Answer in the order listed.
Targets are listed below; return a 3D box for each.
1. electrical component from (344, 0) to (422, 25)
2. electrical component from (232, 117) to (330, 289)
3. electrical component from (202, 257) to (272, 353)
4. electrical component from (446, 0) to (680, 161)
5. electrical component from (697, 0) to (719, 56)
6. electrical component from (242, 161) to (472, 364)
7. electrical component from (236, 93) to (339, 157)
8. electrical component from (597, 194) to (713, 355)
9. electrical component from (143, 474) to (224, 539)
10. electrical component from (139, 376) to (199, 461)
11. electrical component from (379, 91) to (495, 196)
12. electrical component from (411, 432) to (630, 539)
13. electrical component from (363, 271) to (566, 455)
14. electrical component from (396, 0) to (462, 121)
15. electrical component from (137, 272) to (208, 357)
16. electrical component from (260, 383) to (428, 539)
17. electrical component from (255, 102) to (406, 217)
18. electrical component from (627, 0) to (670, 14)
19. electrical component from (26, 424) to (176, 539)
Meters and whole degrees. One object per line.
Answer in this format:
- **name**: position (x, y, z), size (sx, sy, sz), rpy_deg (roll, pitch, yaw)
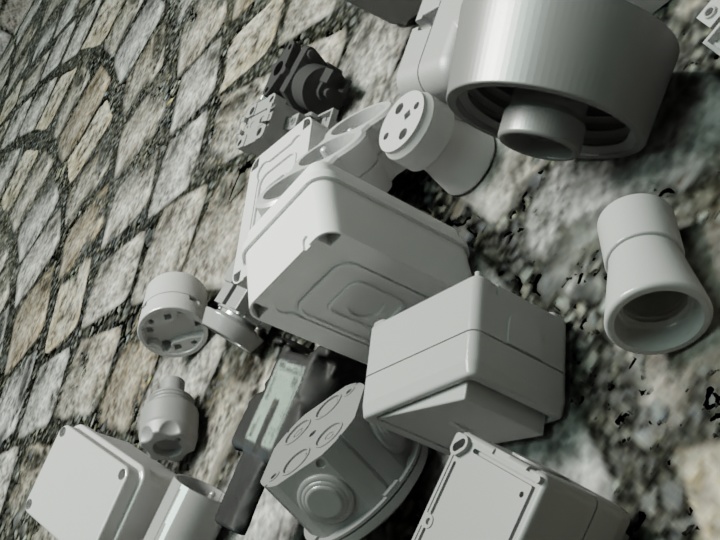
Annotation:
- **electrical component**: position (0.025, -0.233, 0.792), size (0.099, 0.064, 0.099), rpy_deg (-38, 37, 37)
- **electrical component**: position (-0.037, -0.036, 0.739), size (0.078, 0.057, 0.113), rpy_deg (-32, 41, 42)
- **electrical component**: position (-0.081, 0.025, 0.773), size (0.055, 0.048, 0.066), rpy_deg (-59, 28, -9)
- **electrical component**: position (0.094, -0.088, 0.522), size (0.108, 0.108, 0.060), rpy_deg (2, 75, 59)
- **electrical component**: position (0.177, -0.127, 0.459), size (0.081, 0.064, 0.042), rpy_deg (-52, 32, 19)
- **electrical component**: position (0.000, 0.000, 0.591), size (0.078, 0.113, 0.057), rpy_deg (-44, 37, 31)
- **electrical component**: position (-0.055, -0.100, 0.814), size (0.081, 0.064, 0.042), rpy_deg (-15, 53, 54)
- **electrical component**: position (0.124, -0.002, 0.466), size (0.044, 0.044, 0.065), rpy_deg (-41, 31, 34)
- **electrical component**: position (-0.120, 0.181, 0.708), size (0.043, 0.043, 0.081), rpy_deg (21, 85, 61)
- **electrical component**: position (-0.142, 0.108, 0.803), size (0.043, 0.043, 0.062), rpy_deg (-43, 33, 32)
- **electrical component**: position (0.045, -0.076, 0.639), size (0.045, 0.055, 0.045), rpy_deg (-39, 37, 37)
- **electrical component**: position (0.059, 0.126, 0.443), size (0.062, 0.061, 0.096), rpy_deg (20, 84, 61)
- **electrical component**: position (0.046, 0.054, 0.524), size (0.096, 0.062, 0.061), rpy_deg (-30, 43, 45)
- **electrical component**: position (0.070, -0.142, 0.657), size (0.059, 0.054, 0.095), rpy_deg (-5, 63, 57)
- **electrical component**: position (-0.149, 0.035, 0.866), size (0.055, 0.055, 0.047), rpy_deg (-46, 30, 29)
- **electrical component**: position (-0.008, 0.102, 0.561), size (0.080, 0.051, 0.080), rpy_deg (-40, 12, 10)
- **electrical component**: position (-0.004, -0.044, 0.675), size (0.052, 0.073, 0.138), rpy_deg (-14, 24, 37)
- **electrical component**: position (0.127, -0.184, 0.595), size (0.078, 0.057, 0.113), rpy_deg (-37, 38, 39)
- **electrical component**: position (-0.187, 0.167, 0.788), size (0.113, 0.057, 0.078), rpy_deg (17, 81, 48)
